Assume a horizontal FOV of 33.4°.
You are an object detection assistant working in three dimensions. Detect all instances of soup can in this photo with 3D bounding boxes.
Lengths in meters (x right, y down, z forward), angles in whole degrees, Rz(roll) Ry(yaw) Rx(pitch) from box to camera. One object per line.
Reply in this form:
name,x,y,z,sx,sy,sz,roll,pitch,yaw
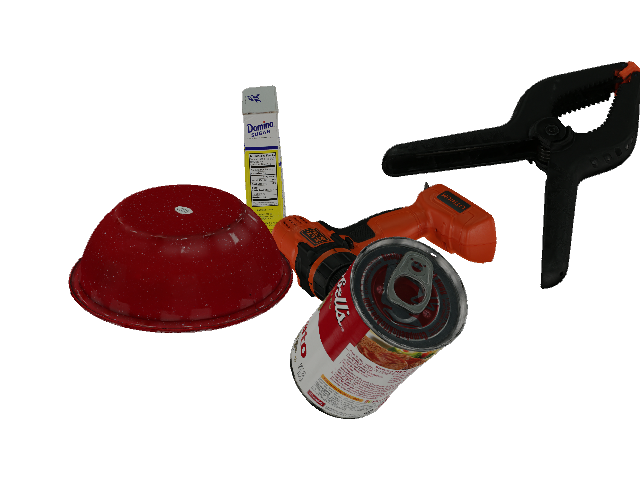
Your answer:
soup can,0.030,0.052,0.602,0.068,0.068,0.102,0,-30,-24

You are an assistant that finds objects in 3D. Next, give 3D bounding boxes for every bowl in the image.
bowl,-0.099,0.003,0.763,0.162,0.055,0.162,2,26,-1

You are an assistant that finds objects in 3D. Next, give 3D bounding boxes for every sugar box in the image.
sugar box,-0.066,-0.081,1.234,0.048,0.176,0.093,-5,26,-2

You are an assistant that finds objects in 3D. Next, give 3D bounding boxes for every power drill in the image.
power drill,0.068,0.009,0.998,0.187,0.057,0.185,-14,30,-23

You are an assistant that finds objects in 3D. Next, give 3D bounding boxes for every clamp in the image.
clamp,0.174,-0.062,0.791,0.209,0.165,0.036,-32,-32,-18
